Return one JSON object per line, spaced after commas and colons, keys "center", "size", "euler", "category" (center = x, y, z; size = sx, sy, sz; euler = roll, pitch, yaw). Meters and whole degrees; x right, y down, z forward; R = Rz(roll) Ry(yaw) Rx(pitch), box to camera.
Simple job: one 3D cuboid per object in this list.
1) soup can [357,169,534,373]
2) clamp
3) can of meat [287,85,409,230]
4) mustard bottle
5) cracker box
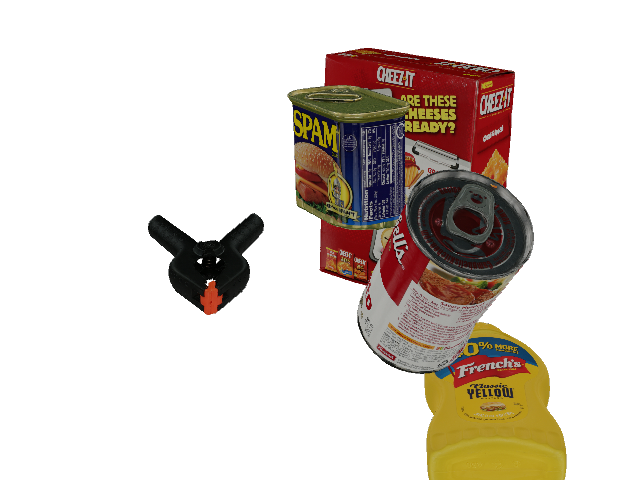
{"center": [0.064, 0.019, 0.576], "size": [0.068, 0.068, 0.102], "euler": [0, -35, -16], "category": "soup can"}
{"center": [-0.103, 0.016, 1.071], "size": [0.120, 0.039, 0.171], "euler": [-11, 33, -12], "category": "clamp"}
{"center": [0.019, -0.059, 0.753], "size": [0.057, 0.084, 0.102], "euler": [-11, 21, -25], "category": "can of meat"}
{"center": [0.128, 0.118, 0.816], "size": [0.096, 0.058, 0.191], "euler": [-3, 25, 6], "category": "mustard bottle"}
{"center": [0.084, -0.057, 0.968], "size": [0.164, 0.214, 0.071], "euler": [17, 25, 36], "category": "cracker box"}
